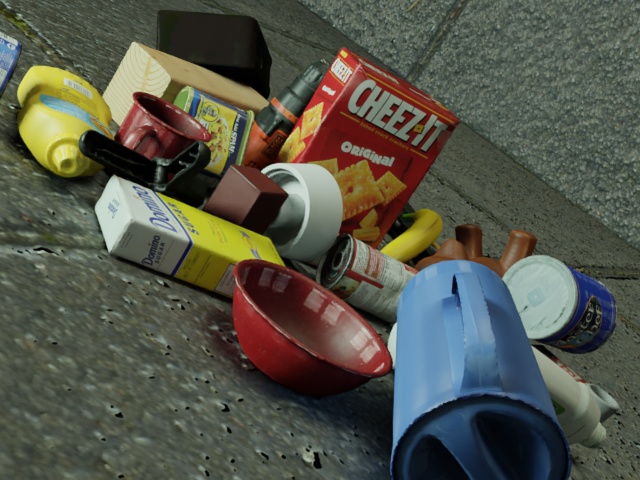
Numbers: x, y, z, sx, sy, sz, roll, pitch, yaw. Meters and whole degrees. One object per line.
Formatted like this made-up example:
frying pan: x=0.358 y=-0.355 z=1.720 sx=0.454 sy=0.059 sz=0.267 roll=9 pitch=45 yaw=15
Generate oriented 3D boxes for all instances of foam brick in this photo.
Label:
foam brick: x=-0.082 y=-0.033 z=1.109 sx=0.051 sy=0.078 sz=0.052 roll=43 pitch=19 yaw=26

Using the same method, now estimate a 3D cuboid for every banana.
banana: x=0.121 y=-0.003 z=1.394 sx=0.037 sy=0.070 sz=0.197 roll=60 pitch=25 yaw=-7

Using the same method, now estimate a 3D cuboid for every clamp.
clamp: x=0.110 y=-0.024 z=1.534 sx=0.164 sy=0.036 sz=0.209 roll=36 pitch=20 yaw=3
clamp: x=-0.161 y=-0.063 z=1.016 sx=0.120 sy=0.039 sz=0.171 roll=15 pitch=-19 yaw=0

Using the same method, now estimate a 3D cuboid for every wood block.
wood block: x=-0.155 y=-0.161 z=1.325 sx=0.090 sy=0.091 sz=0.205 roll=44 pitch=19 yaw=33

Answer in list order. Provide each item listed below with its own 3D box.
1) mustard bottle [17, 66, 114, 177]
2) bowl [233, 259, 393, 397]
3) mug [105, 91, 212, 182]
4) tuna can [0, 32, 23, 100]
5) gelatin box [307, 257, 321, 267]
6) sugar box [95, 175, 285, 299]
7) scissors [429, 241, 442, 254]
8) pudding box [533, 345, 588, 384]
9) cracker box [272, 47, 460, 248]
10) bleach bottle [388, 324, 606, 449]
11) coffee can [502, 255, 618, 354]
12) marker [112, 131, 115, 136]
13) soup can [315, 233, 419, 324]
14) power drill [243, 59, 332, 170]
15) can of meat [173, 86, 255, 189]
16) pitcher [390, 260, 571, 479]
mustard bottle: x=-0.248 y=-0.109 z=1.046 sx=0.096 sy=0.058 sz=0.192 roll=30 pitch=15 yaw=-26
bowl: x=-0.018 y=0.085 z=0.922 sx=0.162 sy=0.055 sz=0.162 roll=31 pitch=16 yaw=-10
mug: x=-0.175 y=-0.094 z=1.099 sx=0.093 sy=0.081 sz=0.117 roll=35 pitch=15 yaw=5
tuna can: x=-0.315 y=-0.156 z=1.006 sx=0.033 sy=0.086 sz=0.086 roll=27 pitch=17 yaw=-26
gelatin box: x=-0.008 y=0.001 z=1.241 sx=0.073 sy=0.030 sz=0.089 roll=24 pitch=18 yaw=-25
sugar box: x=-0.116 y=0.004 z=0.991 sx=0.176 sy=0.048 sz=0.093 roll=25 pitch=16 yaw=-31
scissors: x=0.210 y=0.050 z=1.551 sx=0.096 sy=0.016 sz=0.202 roll=16 pitch=24 yaw=-48
pudding box: x=0.275 y=0.166 z=1.282 sx=0.090 sy=0.039 sz=0.113 roll=40 pitch=16 yaw=26
cracker box: x=0.045 y=-0.100 z=1.303 sx=0.164 sy=0.214 sz=0.072 roll=24 pitch=18 yaw=-30
bleach bottle: x=0.194 y=0.150 z=1.102 sx=0.250 sy=0.103 sz=0.068 roll=34 pitch=41 yaw=-22
coffee can: x=0.297 y=0.083 z=1.330 sx=0.103 sy=0.103 sz=0.140 roll=45 pitch=15 yaw=36
marker: x=-0.206 y=-0.097 z=1.165 sx=0.121 sy=0.020 sz=0.020 roll=31 pitch=16 yaw=-8
soup can: x=0.055 y=0.044 z=1.168 sx=0.102 sy=0.068 sz=0.068 roll=27 pitch=17 yaw=-24
power drill: x=-0.002 y=-0.117 z=1.357 sx=0.187 sy=0.184 sz=0.057 roll=34 pitch=14 yaw=-34
can of meat: x=-0.132 y=-0.114 z=1.217 sx=0.083 sy=0.102 sz=0.058 roll=22 pitch=-17 yaw=-27
pitcher: x=0.122 y=0.107 z=0.885 sx=0.145 sy=0.149 sz=0.242 roll=37 pitch=23 yaw=-16
